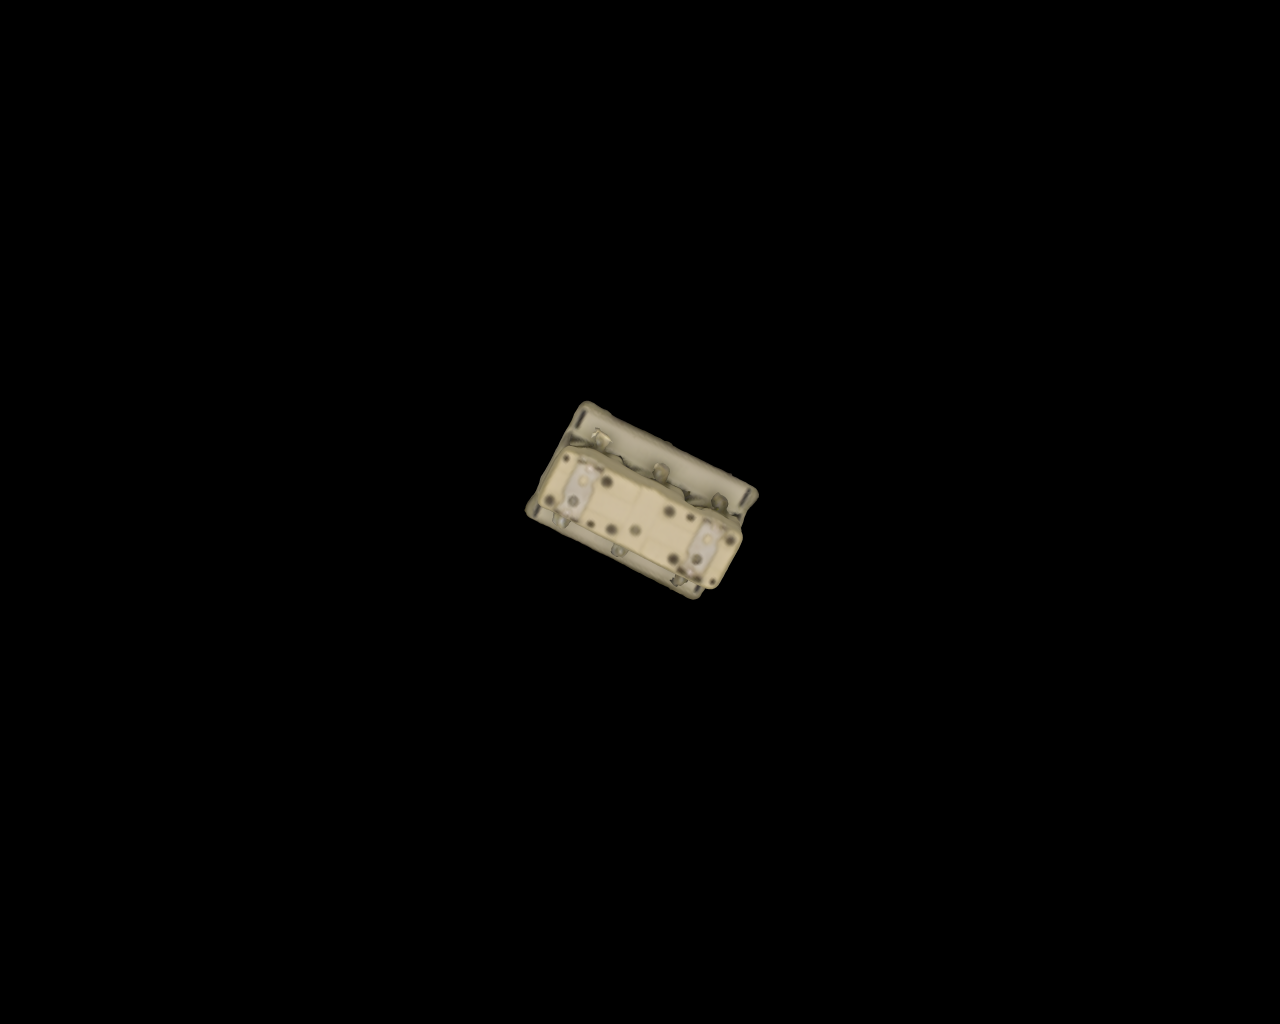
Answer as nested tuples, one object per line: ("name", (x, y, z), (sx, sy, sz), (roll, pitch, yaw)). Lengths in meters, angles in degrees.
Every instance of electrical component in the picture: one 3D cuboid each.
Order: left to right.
("electrical component", (0.001, -0.003, 0.650), (0.121, 0.078, 0.063), (27, 14, -7))
